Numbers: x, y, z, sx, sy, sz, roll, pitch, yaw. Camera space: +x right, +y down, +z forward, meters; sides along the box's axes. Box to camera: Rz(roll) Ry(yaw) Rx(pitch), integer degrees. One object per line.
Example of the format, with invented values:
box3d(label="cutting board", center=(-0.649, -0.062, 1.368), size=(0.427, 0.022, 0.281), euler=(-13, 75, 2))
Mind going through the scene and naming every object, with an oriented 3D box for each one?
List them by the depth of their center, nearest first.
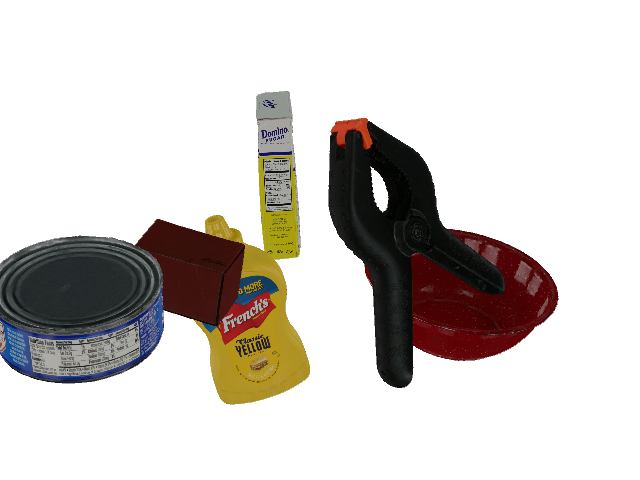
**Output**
box3d(label="tuna can", center=(-0.121, 0.034, 0.536), size=(0.086, 0.034, 0.086), euler=(2, 31, -1))
box3d(label="clamp", center=(0.047, 0.006, 0.683), size=(0.039, 0.171, 0.120), euler=(-10, 33, 49))
box3d(label="foam brick", center=(-0.106, 0.025, 0.849), size=(0.078, 0.051, 0.053), euler=(17, 30, 9))
box3d(label="bowl", center=(0.114, 0.052, 0.895), size=(0.162, 0.055, 0.162), euler=(6, 29, -3))
box3d(label="mustard bottle", center=(-0.077, 0.063, 1.032), size=(0.096, 0.191, 0.058), euler=(-17, 26, -4))
box3d(label="sugar box", center=(-0.050, -0.075, 1.239), size=(0.048, 0.176, 0.093), euler=(-6, 26, -1))
